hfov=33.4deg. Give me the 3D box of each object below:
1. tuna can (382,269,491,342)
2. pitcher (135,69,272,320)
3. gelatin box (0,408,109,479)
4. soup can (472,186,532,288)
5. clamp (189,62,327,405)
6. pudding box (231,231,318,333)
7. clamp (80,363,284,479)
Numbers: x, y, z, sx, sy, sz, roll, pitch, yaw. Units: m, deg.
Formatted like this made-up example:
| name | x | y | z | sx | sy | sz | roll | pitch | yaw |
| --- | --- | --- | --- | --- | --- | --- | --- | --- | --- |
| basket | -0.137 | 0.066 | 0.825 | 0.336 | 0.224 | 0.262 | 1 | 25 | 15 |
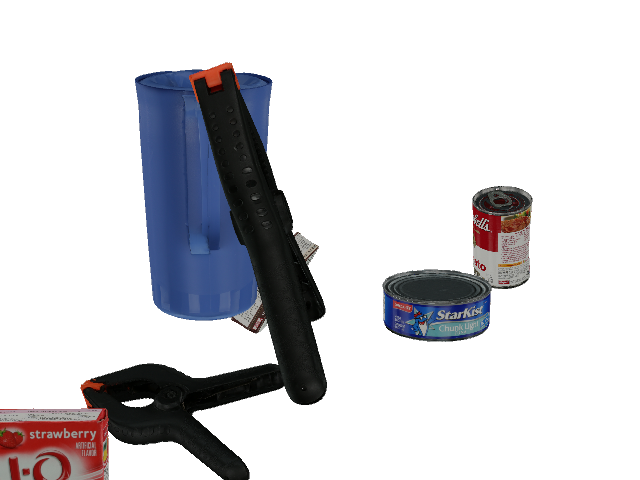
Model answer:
| name | x | y | z | sx | sy | sz | roll | pitch | yaw |
| --- | --- | --- | --- | --- | --- | --- | --- | --- | --- |
| tuna can | 0.092 | 0.051 | 0.844 | 0.086 | 0.034 | 0.086 | -1 | 15 | 0 |
| pitcher | -0.116 | -0.045 | 1.063 | 0.145 | 0.243 | 0.148 | 15 | 22 | 39 |
| gelatin box | -0.153 | 0.124 | 0.542 | 0.089 | 0.073 | 0.030 | 0 | 6 | -4 |
| soup can | 0.212 | -0.003 | 1.243 | 0.068 | 0.102 | 0.068 | -4 | 29 | 2 |
| clamp | -0.036 | -0.011 | 0.698 | 0.036 | 0.210 | 0.164 | -18 | 7 | 4 |
| pudding box | -0.053 | 0.050 | 1.270 | 0.039 | 0.090 | 0.113 | 32 | 28 | 5 |
| clamp | -0.112 | 0.134 | 0.891 | 0.172 | 0.039 | 0.120 | 14 | 37 | 20 |
